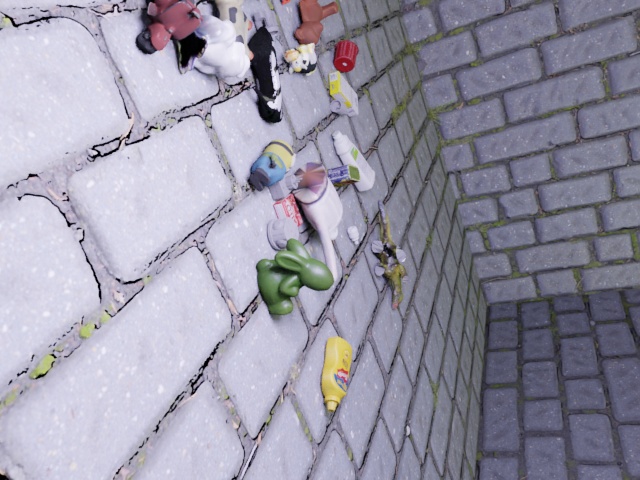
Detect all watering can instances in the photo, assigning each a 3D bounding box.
[{"bbox_3d":[0.004,-0.072,1.432,0.220,0.103,0.356,59,21,-45],"label":"watering can"}]

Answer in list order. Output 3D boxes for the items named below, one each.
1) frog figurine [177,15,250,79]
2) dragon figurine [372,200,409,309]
[{"bbox_3d":[-0.219,-0.412,1.107,0.161,0.135,0.124,-15,64,-46],"label":"frog figurine"},{"bbox_3d":[0.272,0.060,1.990,0.241,0.122,0.414,41,43,-77],"label":"dragon figurine"}]
